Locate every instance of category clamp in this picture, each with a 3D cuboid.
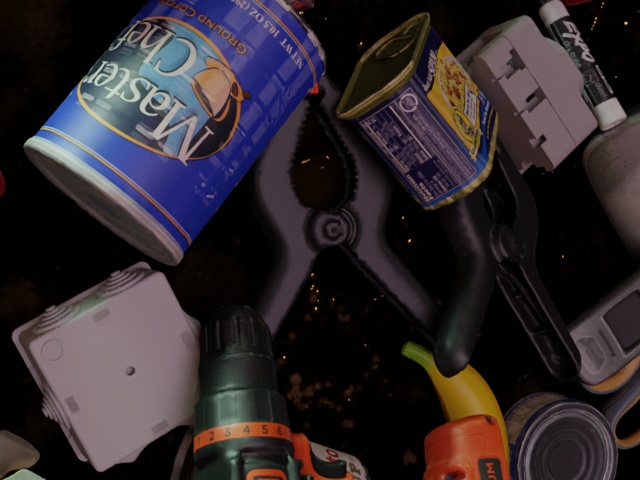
[{"bbox_3d":[0.104,0.012,0.674,0.120,0.039,0.171,-1,71,-45],"label":"clamp"},{"bbox_3d":[-0.004,0.001,0.655,0.164,0.036,0.210,-15,94,-16],"label":"clamp"}]

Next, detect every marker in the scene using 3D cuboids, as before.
[{"bbox_3d":[0.168,-0.130,0.715,0.020,0.020,0.121,-22,80,-21],"label":"marker"}]

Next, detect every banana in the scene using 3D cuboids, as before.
[{"bbox_3d":[0.091,0.163,0.707,0.069,0.037,0.198,-2,90,6],"label":"banana"}]

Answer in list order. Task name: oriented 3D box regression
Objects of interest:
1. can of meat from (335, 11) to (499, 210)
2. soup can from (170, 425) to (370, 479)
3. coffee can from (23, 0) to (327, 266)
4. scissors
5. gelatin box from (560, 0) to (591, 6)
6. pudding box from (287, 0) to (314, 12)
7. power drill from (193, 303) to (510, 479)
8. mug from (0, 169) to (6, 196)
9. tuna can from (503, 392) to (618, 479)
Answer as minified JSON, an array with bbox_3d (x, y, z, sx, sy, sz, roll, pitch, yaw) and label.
[{"bbox_3d":[0.063,-0.078,0.651,0.084,0.058,0.102,48,32,-18],"label":"can of meat"},{"bbox_3d":[-0.030,0.147,0.634,0.102,0.069,0.068,23,83,-23],"label":"soup can"},{"bbox_3d":[-0.077,-0.071,0.586,0.102,0.103,0.140,41,76,-19],"label":"coffee can"},{"bbox_3d":[0.253,0.057,0.780,0.096,0.016,0.201,39,77,-20],"label":"scissors"},{"bbox_3d":[0.171,-0.202,0.704,0.030,0.073,0.089,-27,103,-20],"label":"gelatin box"},{"bbox_3d":[-0.036,-0.202,0.633,0.090,0.039,0.113,16,85,-23],"label":"pudding box"},{"bbox_3d":[0.018,0.130,0.593,0.187,0.057,0.184,9,63,-29],"label":"power drill"},{"bbox_3d":[-0.222,-0.044,0.540,0.117,0.093,0.081,-16,105,9],"label":"mug"},{"bbox_3d":[0.162,0.150,0.735,0.086,0.034,0.086,-1,92,-23],"label":"tuna can"}]
